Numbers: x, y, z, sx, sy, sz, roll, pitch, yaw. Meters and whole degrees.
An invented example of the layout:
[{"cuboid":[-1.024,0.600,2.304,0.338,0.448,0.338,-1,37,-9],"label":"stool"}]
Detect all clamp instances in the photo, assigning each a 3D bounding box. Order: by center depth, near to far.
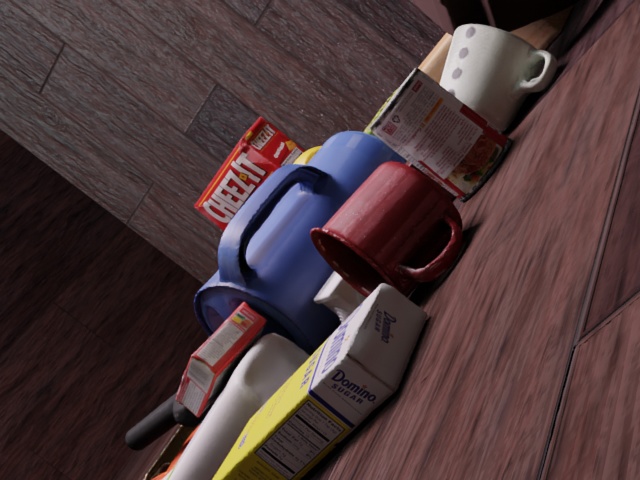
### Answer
[{"cuboid":[-0.128,0.157,1.088,0.164,0.036,0.210,-50,11,-14],"label":"clamp"}]

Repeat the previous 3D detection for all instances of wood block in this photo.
[{"cuboid":[0.177,-0.204,1.190,0.206,0.090,0.090,-49,5,41],"label":"wood block"}]

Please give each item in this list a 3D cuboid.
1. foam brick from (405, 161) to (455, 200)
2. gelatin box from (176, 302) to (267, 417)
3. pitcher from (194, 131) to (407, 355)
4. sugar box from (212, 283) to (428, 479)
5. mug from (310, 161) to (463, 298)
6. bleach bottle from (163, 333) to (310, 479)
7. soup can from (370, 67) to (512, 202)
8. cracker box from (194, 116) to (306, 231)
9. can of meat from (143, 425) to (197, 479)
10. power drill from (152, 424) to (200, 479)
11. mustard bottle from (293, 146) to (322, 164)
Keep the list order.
[{"cuboid":[0.104,-0.059,0.990,0.078,0.051,0.053,-50,3,32],"label":"foam brick"},{"cuboid":[-0.087,0.105,0.929,0.073,0.030,0.089,-46,-11,-36],"label":"gelatin box"},{"cuboid":[-0.007,0.001,1.020,0.242,0.145,0.149,-56,3,-32],"label":"pitcher"},{"cuboid":[-0.004,0.112,0.721,0.176,0.048,0.093,-52,3,33],"label":"sugar box"},{"cuboid":[0.060,-0.002,0.799,0.081,0.093,0.117,-48,33,-14],"label":"mug"},{"cuboid":[-0.096,0.199,0.948,0.251,0.068,0.102,-54,-2,31],"label":"bleach bottle"},{"cuboid":[0.102,-0.089,0.906,0.068,0.102,0.068,-52,2,3],"label":"soup can"},{"cuboid":[-0.048,-0.041,1.480,0.164,0.213,0.072,-49,4,43],"label":"cracker box"},{"cuboid":[-0.163,0.264,1.207,0.102,0.057,0.084,-55,2,-34],"label":"can of meat"},{"cuboid":[-0.105,0.201,1.101,0.187,0.057,0.185,-52,4,-32],"label":"power drill"},{"cuboid":[-0.004,-0.064,1.226,0.096,0.058,0.192,-30,-8,-11],"label":"mustard bottle"}]
